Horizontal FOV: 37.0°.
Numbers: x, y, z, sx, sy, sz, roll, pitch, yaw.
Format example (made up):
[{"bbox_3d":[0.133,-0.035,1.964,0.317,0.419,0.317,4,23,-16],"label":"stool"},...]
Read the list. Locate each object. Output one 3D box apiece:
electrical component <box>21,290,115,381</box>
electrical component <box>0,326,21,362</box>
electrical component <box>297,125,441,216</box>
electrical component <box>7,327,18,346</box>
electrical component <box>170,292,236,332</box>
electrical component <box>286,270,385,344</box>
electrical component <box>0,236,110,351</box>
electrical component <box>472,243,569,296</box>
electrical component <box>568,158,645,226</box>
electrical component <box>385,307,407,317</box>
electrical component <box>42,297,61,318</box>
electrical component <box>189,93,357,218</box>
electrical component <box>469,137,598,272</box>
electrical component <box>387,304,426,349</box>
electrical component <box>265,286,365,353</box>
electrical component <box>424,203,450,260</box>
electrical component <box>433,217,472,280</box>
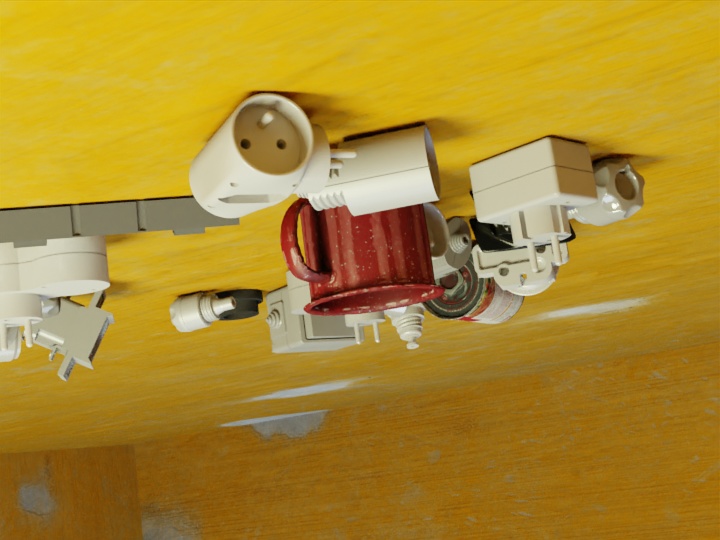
[{"bbox_3d":[-0.247,0.049,0.909,0.064,0.081,0.042,22,164,-4],"label":"electrical component"},{"bbox_3d":[-0.344,0.063,0.986,0.055,0.045,0.045,-2,168,-33],"label":"electrical component"},{"bbox_3d":[0.002,-0.054,0.618,0.081,0.043,0.043,-10,169,12],"label":"electrical component"},{"bbox_3d":[-0.316,0.041,0.892,0.079,0.043,0.077,-14,168,30],"label":"electrical component"},{"bbox_3d":[-0.148,0.037,1.023,0.061,0.035,0.035,-14,168,16],"label":"electrical component"},{"bbox_3d":[0.003,0.031,0.993,0.138,0.073,0.052,-4,169,-22],"label":"electrical component"},{"bbox_3d":[-0.240,0.018,0.744,0.138,0.073,0.052,-10,169,9],"label":"electrical component"},{"bbox_3d":[0.140,-0.009,0.924,0.078,0.058,0.057,-11,166,14],"label":"electrical component"},{"bbox_3d":[0.165,-0.051,0.754,0.043,0.043,0.062,-1,169,-31],"label":"electrical component"},{"bbox_3d":[0.010,0.024,1.050,0.065,0.044,0.044,2,166,-24],"label":"electrical component"},{"bbox_3d":[-0.269,0.022,0.849,0.061,0.035,0.035,-4,169,-10],"label":"electrical component"},{"bbox_3d":[-0.041,-0.058,0.563,0.079,0.043,0.077,-3,169,-25],"label":"electrical component"},{"bbox_3d":[0.115,-0.038,0.696,0.066,0.076,0.047,-18,166,43],"label":"electrical component"},{"bbox_3d":[0.047,0.041,1.087,0.040,0.078,0.040,-8,154,-4],"label":"electrical component"},{"bbox_3d":[-0.048,0.047,1.070,0.096,0.061,0.061,0,167,-38],"label":"electrical component"},{"bbox_3d":[0.012,-0.022,0.795,0.077,0.044,0.079,-18,166,42],"label":"electrical component"},{"bbox_3d":[0.060,-0.015,0.873,0.043,0.043,0.081,0,167,-35],"label":"electrical component"}]
